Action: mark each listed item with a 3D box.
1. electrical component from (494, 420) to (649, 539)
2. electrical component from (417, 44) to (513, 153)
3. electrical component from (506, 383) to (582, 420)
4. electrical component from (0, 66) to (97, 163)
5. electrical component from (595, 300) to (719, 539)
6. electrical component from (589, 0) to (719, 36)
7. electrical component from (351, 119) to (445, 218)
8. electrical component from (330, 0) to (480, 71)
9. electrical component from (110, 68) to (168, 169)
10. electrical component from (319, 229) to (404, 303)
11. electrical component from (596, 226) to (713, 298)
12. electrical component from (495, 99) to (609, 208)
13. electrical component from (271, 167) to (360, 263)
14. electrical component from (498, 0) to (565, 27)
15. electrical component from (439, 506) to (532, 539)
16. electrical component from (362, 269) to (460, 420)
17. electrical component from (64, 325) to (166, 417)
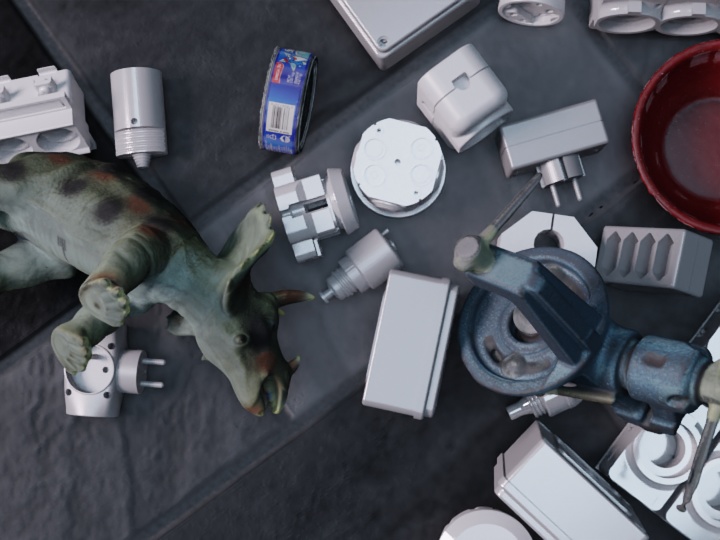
[{"bbox_3d":[0.161,0.177,0.835,0.109,0.109,0.056,43,95,5],"label":"electrical component"},{"bbox_3d":[0.085,-0.136,0.876,0.054,0.095,0.059,-36,85,-1],"label":"electrical component"},{"bbox_3d":[0.150,0.105,0.885,0.061,0.035,0.035,-26,85,3],"label":"electrical component"},{"bbox_3d":[-0.295,-0.124,0.907,0.121,0.078,0.063,-11,63,2],"label":"electrical component"},{"bbox_3d":[0.292,0.120,0.864,0.105,0.060,0.186,37,88,5],"label":"electrical component"},{"bbox_3d":[0.269,-0.229,0.878,0.150,0.089,0.061,3,86,3],"label":"electrical component"},{"bbox_3d":[0.032,-0.086,0.897,0.080,0.051,0.080,0,85,3],"label":"electrical component"},{"bbox_3d":[0.031,-0.244,0.907,0.109,0.056,0.108,-35,85,-1],"label":"electrical component"},{"bbox_3d":[-0.187,-0.127,0.914,0.043,0.043,0.081,-5,85,2],"label":"electrical component"},{"bbox_3d":[0.000,0.000,0.897,0.078,0.040,0.040,-37,85,0],"label":"electrical component"},{"bbox_3d":[0.249,-0.003,0.874,0.076,0.083,0.047,16,85,-35],"label":"electrical component"},{"bbox_3d":[0.164,-0.091,0.893,0.083,0.047,0.075,-16,85,1],"label":"electrical component"},{"bbox_3d":[-0.035,-0.051,0.894,0.057,0.058,0.078,-17,85,4],"label":"electrical component"},{"bbox_3d":[0.147,-0.237,0.903,0.055,0.055,0.047,9,83,3],"label":"electrical component"},{"bbox_3d":[0.101,0.231,0.869,0.080,0.051,0.080,0,85,3],"label":"electrical component"},{"bbox_3d":[0.042,0.059,0.857,0.056,0.109,0.108,12,86,6],"label":"electrical component"},{"bbox_3d":[-0.202,0.084,0.897,0.079,0.044,0.077,4,86,3],"label":"electrical component"}]
